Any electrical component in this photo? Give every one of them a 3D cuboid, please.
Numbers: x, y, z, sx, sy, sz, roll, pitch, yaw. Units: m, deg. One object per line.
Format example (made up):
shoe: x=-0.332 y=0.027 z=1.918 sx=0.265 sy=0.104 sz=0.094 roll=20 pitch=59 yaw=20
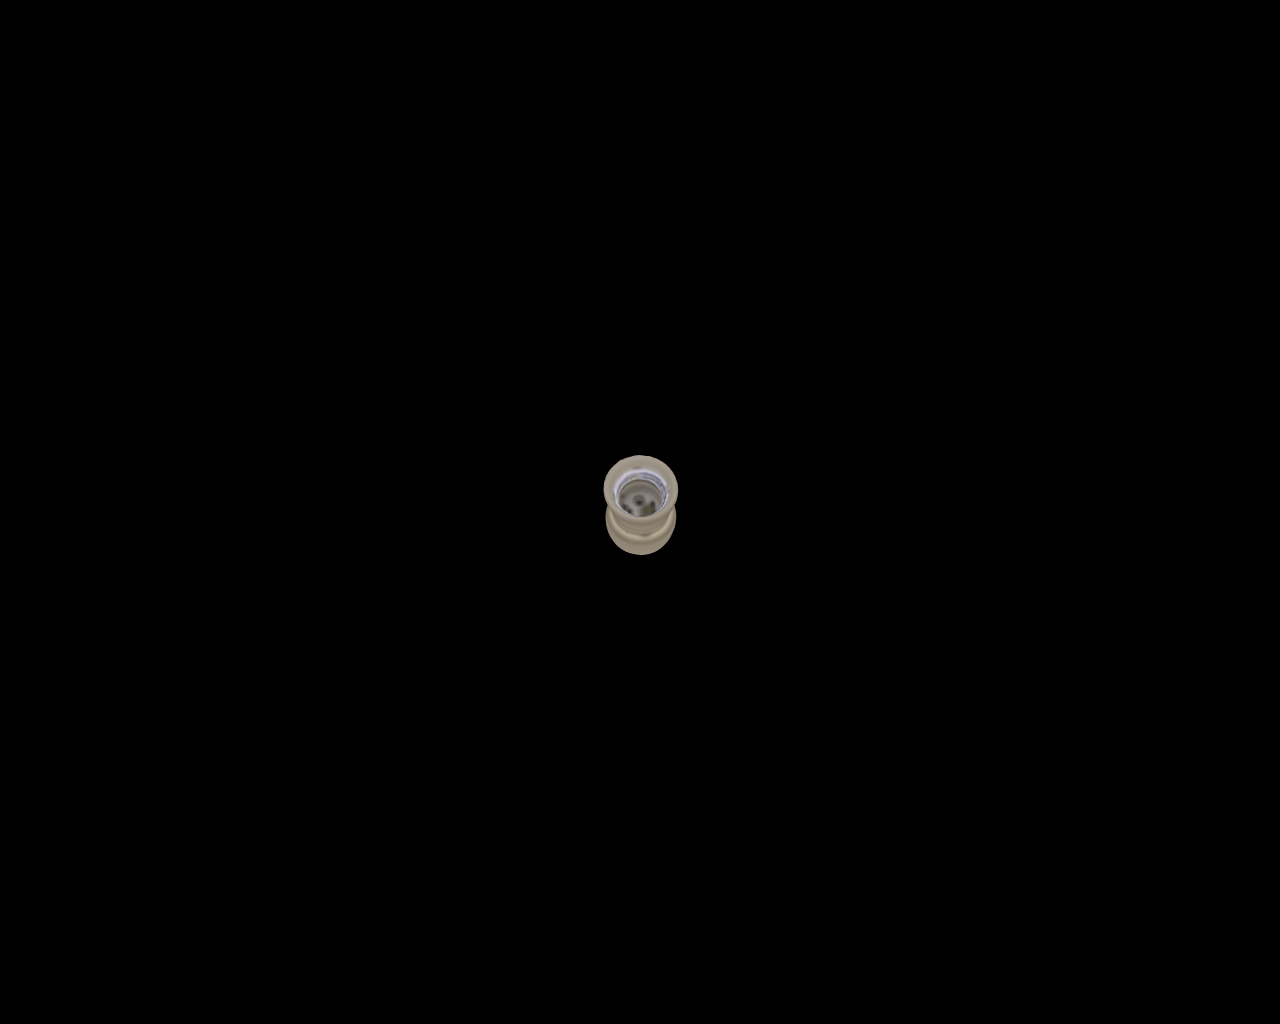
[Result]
electrical component: x=0.001 y=-0.003 z=0.650 sx=0.045 sy=0.045 sz=0.055 roll=0 pitch=-27 yaw=0
